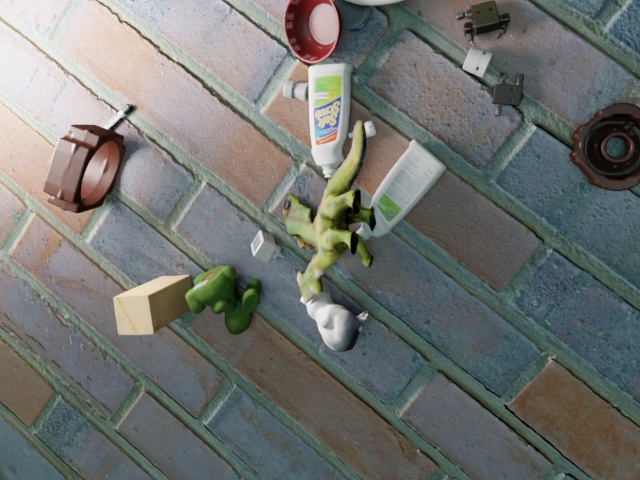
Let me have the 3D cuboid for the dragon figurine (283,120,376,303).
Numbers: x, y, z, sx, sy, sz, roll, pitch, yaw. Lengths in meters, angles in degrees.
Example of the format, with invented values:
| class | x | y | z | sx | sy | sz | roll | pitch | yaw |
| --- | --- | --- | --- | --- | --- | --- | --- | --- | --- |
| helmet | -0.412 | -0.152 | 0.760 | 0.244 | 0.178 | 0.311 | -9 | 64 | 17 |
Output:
| class | x | y | z | sx | sy | sz | roll | pitch | yaw |
| --- | --- | --- | --- | --- | --- | --- | --- | --- | --- |
| dragon figurine | 0.004 | -0.059 | 1.169 | 0.243 | 0.122 | 0.409 | 4 | 93 | 35 |

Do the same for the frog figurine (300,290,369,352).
| class | x | y | z | sx | sy | sz | roll | pitch | yaw |
| --- | --- | --- | --- | --- | --- | --- | --- | --- | --- |
| frog figurine | 0.020 | 0.183 | 1.195 | 0.160 | 0.136 | 0.124 | 22 | 81 | 7 |

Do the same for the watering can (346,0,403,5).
| class | x | y | z | sx | sy | sz | roll | pitch | yaw |
| --- | --- | --- | --- | --- | --- | --- | --- | --- | --- |
| watering can | 0.180 | -0.623 | 1.095 | 0.347 | 0.104 | 0.224 | -7 | 93 | 7 |
